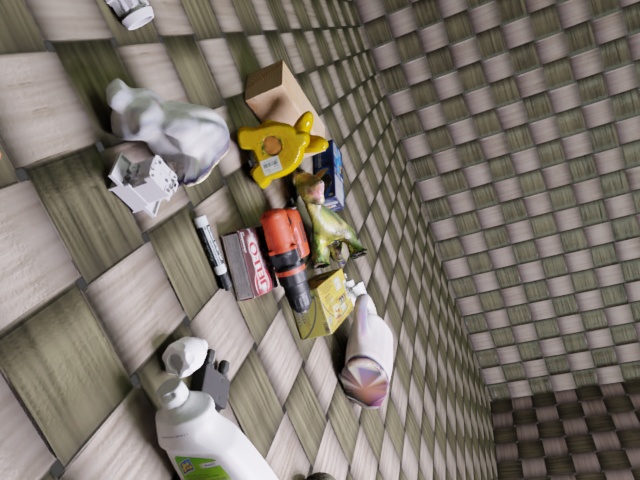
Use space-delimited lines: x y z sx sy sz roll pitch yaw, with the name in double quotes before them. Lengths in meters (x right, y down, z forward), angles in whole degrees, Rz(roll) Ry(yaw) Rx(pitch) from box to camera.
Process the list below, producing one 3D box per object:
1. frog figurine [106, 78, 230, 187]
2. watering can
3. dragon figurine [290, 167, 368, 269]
"frog figurine" -0.201 -0.154 0.678 0.157 0.123 0.139 53 -6 -25
"watering can" 0.123 0.290 1.191 0.229 0.104 0.340 -73 152 -54
"dragon figurine" 0.003 -0.058 1.149 0.408 0.122 0.244 79 -12 -84
